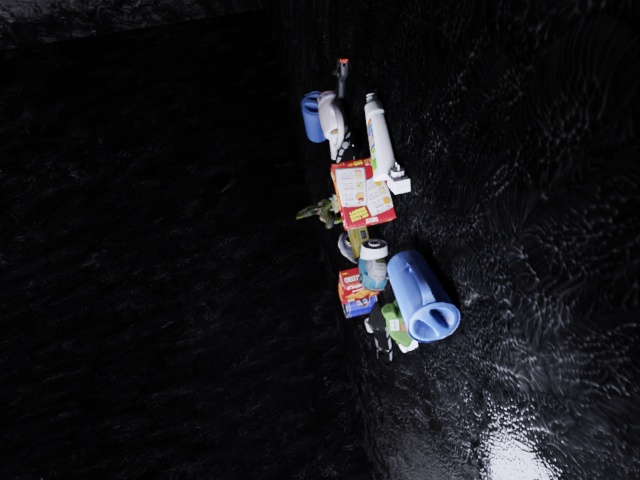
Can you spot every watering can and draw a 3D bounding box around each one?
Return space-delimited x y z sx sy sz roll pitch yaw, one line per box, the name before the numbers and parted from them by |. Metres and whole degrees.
watering can | 0.051 -0.464 2.081 0.344 0.104 0.226 110 148 -78

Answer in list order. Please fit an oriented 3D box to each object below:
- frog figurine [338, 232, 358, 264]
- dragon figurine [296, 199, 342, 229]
frog figurine | 0.133 0.041 2.255 0.139 0.124 0.156 53 150 26
dragon figurine | 0.007 -0.114 2.272 0.417 0.241 0.121 -45 -61 -61
